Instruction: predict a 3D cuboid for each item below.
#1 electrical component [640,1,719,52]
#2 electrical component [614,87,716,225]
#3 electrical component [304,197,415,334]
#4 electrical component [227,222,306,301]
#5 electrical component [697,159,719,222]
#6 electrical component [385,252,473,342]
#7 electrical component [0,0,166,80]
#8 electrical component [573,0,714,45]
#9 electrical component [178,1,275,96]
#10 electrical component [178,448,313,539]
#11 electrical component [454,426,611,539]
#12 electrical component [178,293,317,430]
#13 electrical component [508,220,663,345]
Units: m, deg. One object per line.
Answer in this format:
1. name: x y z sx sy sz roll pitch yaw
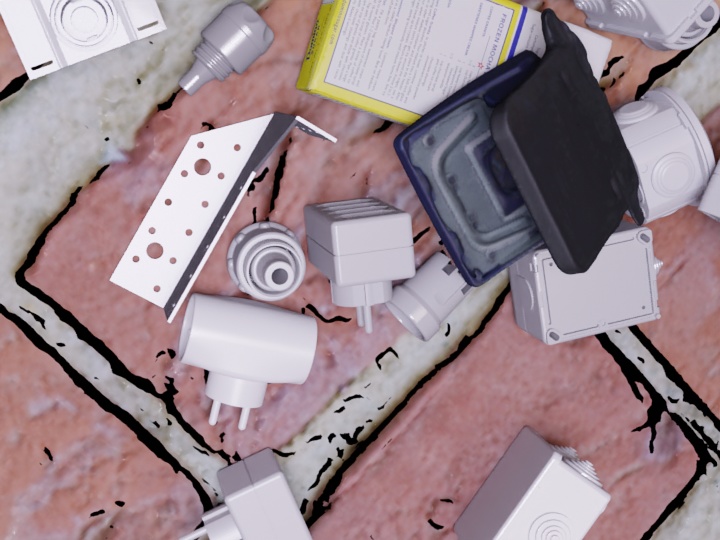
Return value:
1. electrical component: 0.204 -0.161 0.683 0.043 0.062 0.043 -3 101 -14
2. electrical component: 0.188 -0.072 0.687 0.051 0.080 0.080 -24 105 -3
3. electrical component: 0.000 0.000 0.651 0.047 0.083 0.075 -8 102 -13
4. electrical component: -0.053 -0.002 0.648 0.048 0.062 0.048 -3 101 -13
5. electrical component: 0.283 -0.031 0.676 0.150 0.089 0.061 14 101 -55
6. electrical component: 0.045 0.016 0.689 0.046 0.040 0.040 -44 107 -9
7. electrical component: -0.167 -0.175 0.587 0.079 0.063 0.121 -23 105 -9
8. electrical component: 0.180 -0.191 0.654 0.099 0.100 0.048 -48 120 -2
9. electrical component: -0.082 -0.127 0.633 0.061 0.035 0.035 -44 107 0
10. electrical component: -0.076 0.163 0.681 0.077 0.047 0.065 -24 106 -9
11. electrical component: 0.111 0.158 0.701 0.048 0.100 0.099 35 90 -4
12. electrical component: -0.074 0.060 0.664 0.077 0.043 0.079 12 97 -16
13. electrical component: 0.149 0.004 0.700 0.096 0.061 0.061 -12 103 -11
